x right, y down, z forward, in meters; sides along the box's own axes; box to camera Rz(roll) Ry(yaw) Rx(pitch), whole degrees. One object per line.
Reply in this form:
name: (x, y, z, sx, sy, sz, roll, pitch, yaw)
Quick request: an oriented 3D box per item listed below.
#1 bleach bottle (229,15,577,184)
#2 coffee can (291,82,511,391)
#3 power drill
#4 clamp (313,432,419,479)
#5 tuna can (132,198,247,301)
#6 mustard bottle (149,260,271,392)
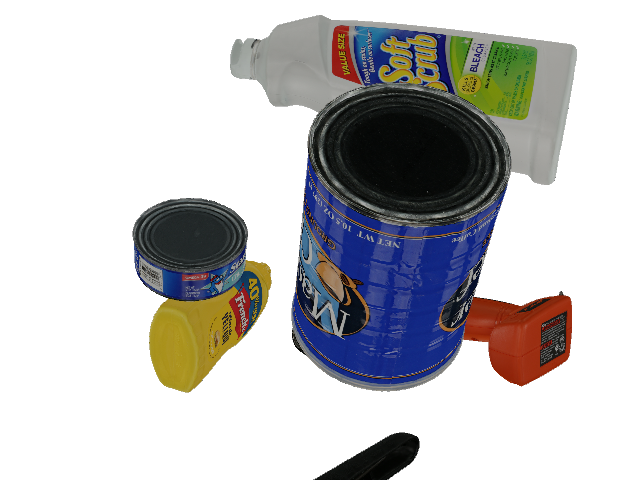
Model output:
bleach bottle: (0.054, -0.111, 0.783, 0.251, 0.102, 0.068, 10, -27, 13)
coffee can: (0.039, 0.001, 0.580, 0.102, 0.103, 0.140, 0, -42, -6)
power drill: (0.094, 0.069, 0.864, 0.188, 0.057, 0.184, 9, 17, 36)
clamp: (-0.021, 0.181, 0.676, 0.210, 0.036, 0.164, -2, 28, 4)
tuna can: (-0.098, 0.007, 0.806, 0.086, 0.034, 0.086, 3, 39, -3)
mustard bottle: (-0.103, 0.070, 1.104, 0.058, 0.096, 0.191, 12, 28, 22)
